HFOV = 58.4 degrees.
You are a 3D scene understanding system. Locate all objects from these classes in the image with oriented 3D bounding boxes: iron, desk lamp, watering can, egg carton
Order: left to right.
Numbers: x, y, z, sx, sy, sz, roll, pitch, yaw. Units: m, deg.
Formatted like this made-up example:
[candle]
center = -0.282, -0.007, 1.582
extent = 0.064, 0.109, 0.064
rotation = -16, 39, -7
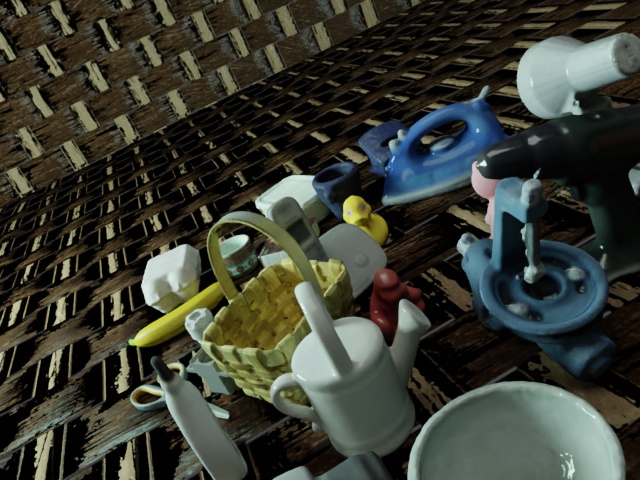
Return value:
[egg carton]
center = -0.275, 0.070, 1.080
extent = 0.107, 0.069, 0.150
rotation = -24, 26, 1
[watering can]
center = 0.029, 0.120, 0.591
extent = 0.173, 0.194, 0.100
rotation = -35, 28, -20
[iron]
center = 0.212, -0.168, 1.031
extent = 0.258, 0.142, 0.118
rotation = -22, 26, 5
[desk lamp]
center = 0.405, -0.197, 0.841
extent = 0.118, 0.214, 0.202
rotation = -31, 27, -13

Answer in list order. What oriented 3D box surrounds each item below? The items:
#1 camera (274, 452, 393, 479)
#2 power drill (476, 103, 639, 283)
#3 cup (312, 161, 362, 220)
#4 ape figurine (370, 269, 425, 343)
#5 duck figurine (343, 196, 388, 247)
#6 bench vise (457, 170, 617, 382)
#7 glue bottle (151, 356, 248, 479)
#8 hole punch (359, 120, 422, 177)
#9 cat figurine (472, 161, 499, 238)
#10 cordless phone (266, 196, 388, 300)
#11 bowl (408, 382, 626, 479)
[camera]
center = 0.008, 0.245, 0.483
extent = 0.137, 0.101, 0.142
rotation = -30, 27, -11
[power drill]
center = 0.308, -0.051, 0.658
extent = 0.229, 0.209, 0.075
rotation = -24, 26, 1
[cup]
center = 0.039, -0.079, 1.063
extent = 0.091, 0.095, 0.118
rotation = -14, 28, 21
[ape figurine]
center = 0.092, 0.078, 0.731
extent = 0.078, 0.092, 0.076
rotation = -27, 26, -5
[duck figurine]
center = 0.068, -0.037, 0.970
extent = 0.077, 0.086, 0.104
rotation = -21, 27, 7
[bench vise]
center = 0.195, 0.025, 0.598
extent = 0.122, 0.220, 0.206
rotation = -38, 29, -25
[glue bottle]
center = -0.137, 0.190, 0.623
extent = 0.037, 0.173, 0.078
rotation = -31, 27, -14
[hole punch]
center = 0.150, -0.189, 1.177
extent = 0.109, 0.091, 0.100
rotation = -31, 27, -13
[cat figurine]
center = 0.260, -0.071, 0.837
extent = 0.067, 0.118, 0.128
rotation = -16, 27, 16
[cordless phone]
center = 0.008, 0.003, 0.835
extent = 0.093, 0.185, 0.148
rotation = 9, 42, 48
[bowl]
center = 0.161, 0.201, 0.467
extent = 0.167, 0.075, 0.167
rotation = -19, 27, 10
